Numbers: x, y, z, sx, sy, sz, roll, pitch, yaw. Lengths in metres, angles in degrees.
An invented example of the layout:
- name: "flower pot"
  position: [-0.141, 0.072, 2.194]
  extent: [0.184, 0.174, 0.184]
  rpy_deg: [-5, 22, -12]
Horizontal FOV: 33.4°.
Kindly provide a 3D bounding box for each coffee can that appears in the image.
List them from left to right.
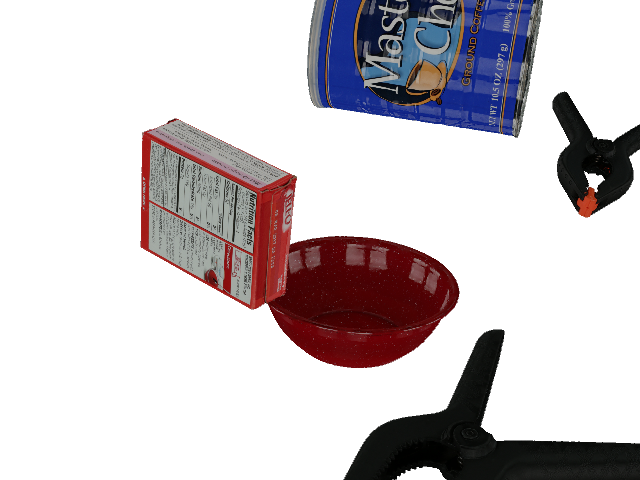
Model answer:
- name: "coffee can"
  position: [0.071, -0.130, 0.717]
  extent: [0.140, 0.103, 0.102]
  rpy_deg: [10, 2, 11]

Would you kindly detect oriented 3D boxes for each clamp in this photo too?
- name: "clamp"
  position: [0.090, 0.127, 0.671]
  extent: [0.209, 0.036, 0.165]
  rpy_deg: [-16, 34, -23]
- name: "clamp"
  position: [0.288, -0.097, 1.140]
  extent: [0.120, 0.039, 0.171]
  rpy_deg: [19, 47, 19]

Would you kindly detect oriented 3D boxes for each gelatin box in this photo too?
- name: "gelatin box"
  position: [-0.056, -0.015, 0.568]
  extent: [0.089, 0.073, 0.030]
  rpy_deg: [26, 37, 29]

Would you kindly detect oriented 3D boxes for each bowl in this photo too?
- name: "bowl"
  position: [0.028, 0.054, 0.851]
  extent: [0.162, 0.055, 0.162]
  rpy_deg: [2, 26, -1]
